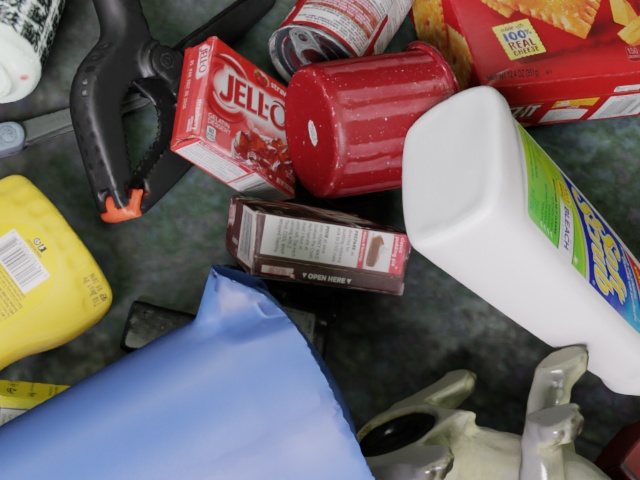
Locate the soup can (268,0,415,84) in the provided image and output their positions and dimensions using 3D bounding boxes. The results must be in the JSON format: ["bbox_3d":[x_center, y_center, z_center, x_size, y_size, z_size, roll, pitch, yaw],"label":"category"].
[{"bbox_3d":[0.018,-0.151,0.720,0.068,0.069,0.102,31,62,-1],"label":"soup can"}]

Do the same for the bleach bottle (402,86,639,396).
[{"bbox_3d":[0.151,0.019,0.633,0.250,0.068,0.102,35,43,-35],"label":"bleach bottle"}]

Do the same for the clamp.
[{"bbox_3d":[-0.112,-0.115,0.659,0.164,0.036,0.210,30,63,-34],"label":"clamp"}]

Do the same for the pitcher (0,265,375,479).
[{"bbox_3d":[-0.093,0.135,0.473,0.242,0.145,0.149,-26,65,-6],"label":"pitcher"}]

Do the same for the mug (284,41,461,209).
[{"bbox_3d":[0.027,-0.063,0.656,0.081,0.117,0.093,-11,55,-23],"label":"mug"}]

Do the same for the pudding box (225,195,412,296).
[{"bbox_3d":[-0.004,0.001,0.621,0.090,0.113,0.039,7,97,-12],"label":"pudding box"}]

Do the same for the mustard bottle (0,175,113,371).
[{"bbox_3d":[-0.213,0.051,0.569,0.191,0.058,0.096,-36,88,-26],"label":"mustard bottle"}]

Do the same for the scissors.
[{"bbox_3d":[-0.193,-0.043,0.641,0.201,0.016,0.096,-5,69,-18],"label":"scissors"}]

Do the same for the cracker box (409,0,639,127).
[{"bbox_3d":[0.145,-0.189,0.770,0.164,0.072,0.214,-8,68,-19],"label":"cracker box"}]

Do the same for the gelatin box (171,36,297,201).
[{"bbox_3d":[-0.049,-0.072,0.662,0.089,0.030,0.073,32,54,-42],"label":"gelatin box"}]

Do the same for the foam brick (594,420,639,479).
[{"bbox_3d":[0.209,0.152,0.646,0.078,0.053,0.051,45,63,5],"label":"foam brick"}]

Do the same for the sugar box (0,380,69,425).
[{"bbox_3d":[-0.088,0.128,0.560,0.176,0.048,0.093,8,94,-15],"label":"sugar box"}]
